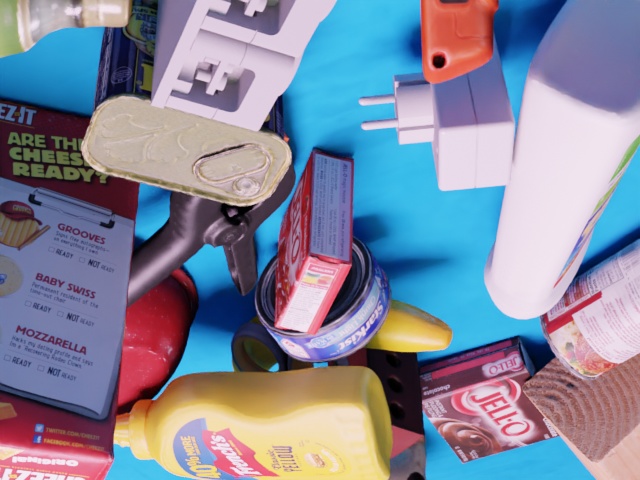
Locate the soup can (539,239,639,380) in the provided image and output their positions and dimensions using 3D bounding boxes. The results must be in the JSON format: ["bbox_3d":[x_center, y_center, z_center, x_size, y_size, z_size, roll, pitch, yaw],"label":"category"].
[{"bbox_3d":[0.212,0.044,0.739,0.068,0.068,0.102,26,132,-32],"label":"soup can"}]

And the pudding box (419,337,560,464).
[{"bbox_3d":[0.137,0.131,0.863,0.090,0.039,0.113,-19,139,17],"label":"pudding box"}]

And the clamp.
[{"bbox_3d":[-0.072,-0.010,0.652,0.120,0.039,0.172,-20,149,-35],"label":"clamp"}]

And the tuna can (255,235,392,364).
[{"bbox_3d":[0.001,0.036,0.698,0.086,0.086,0.033,-17,137,16],"label":"tuna can"}]

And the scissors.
[{"bbox_3d":[-0.023,0.129,0.780,0.096,0.016,0.202,22,136,13],"label":"scissors"}]

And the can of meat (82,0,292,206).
[{"bbox_3d":[-0.068,-0.074,0.558,0.102,0.084,0.058,13,138,-19],"label":"can of meat"}]

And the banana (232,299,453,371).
[{"bbox_3d":[0.000,0.069,0.758,0.198,0.037,0.069,-22,123,39],"label":"banana"}]

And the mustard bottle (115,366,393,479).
[{"bbox_3d":[-0.052,0.126,0.718,0.192,0.058,0.096,-3,139,14],"label":"mustard bottle"}]

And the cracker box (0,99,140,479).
[{"bbox_3d":[-0.186,0.023,0.567,0.164,0.213,0.072,11,141,-17],"label":"cracker box"}]

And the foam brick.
[{"bbox_3d":[0.041,0.120,0.812,0.052,0.078,0.051,24,135,-30],"label":"foam brick"}]

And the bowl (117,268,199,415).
[{"bbox_3d":[-0.155,0.079,0.732,0.162,0.055,0.162,-16,145,-12],"label":"bowl"}]

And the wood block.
[{"bbox_3d":[0.254,0.159,0.844,0.091,0.090,0.206,-42,134,1],"label":"wood block"}]

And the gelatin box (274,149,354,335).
[{"bbox_3d":[-0.004,0.001,0.651,0.030,0.089,0.073,12,139,-12],"label":"gelatin box"}]

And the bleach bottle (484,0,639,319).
[{"bbox_3d":[0.144,-0.030,0.633,0.068,0.102,0.251,28,152,16],"label":"bleach bottle"}]

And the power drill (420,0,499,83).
[{"bbox_3d":[0.138,-0.115,0.477,0.187,0.184,0.057,-4,-177,5],"label":"power drill"}]
